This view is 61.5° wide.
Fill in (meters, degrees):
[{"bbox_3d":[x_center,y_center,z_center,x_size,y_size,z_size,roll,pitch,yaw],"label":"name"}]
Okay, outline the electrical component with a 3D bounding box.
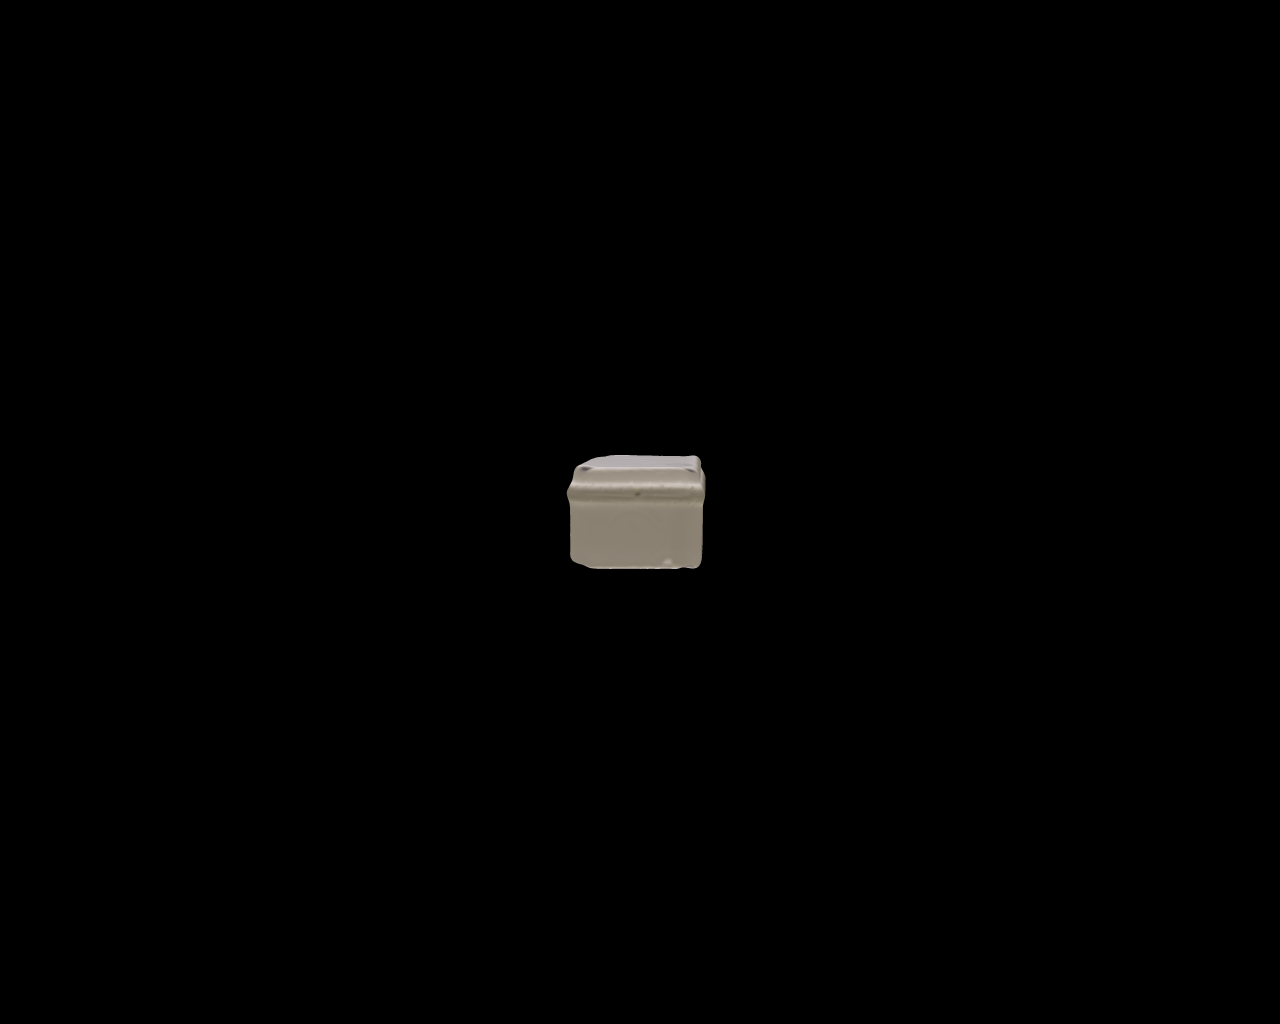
[{"bbox_3d":[0.001,-0.003,0.650,0.078,0.057,0.113,0,7,4],"label":"electrical component"}]
